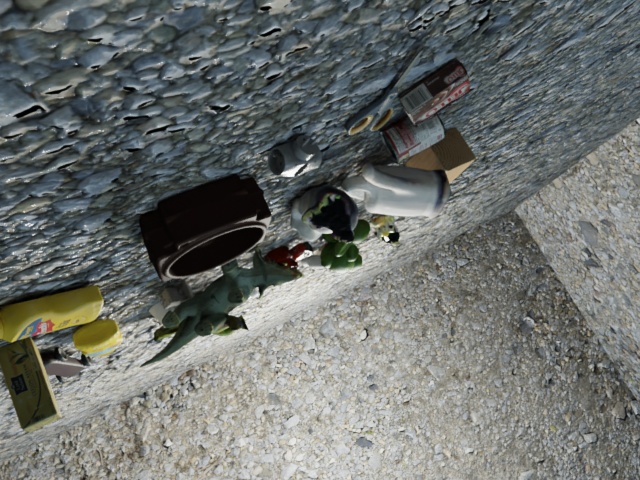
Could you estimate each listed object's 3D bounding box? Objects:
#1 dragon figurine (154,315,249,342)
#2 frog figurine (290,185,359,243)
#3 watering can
[{"bbox_3d":[-0.328,0.232,1.394,0.243,0.122,0.409,-22,3,-9],"label":"dragon figurine"},{"bbox_3d":[0.003,-0.055,1.094,0.137,0.122,0.160,5,2,-18],"label":"frog figurine"},{"bbox_3d":[0.159,-0.105,1.047,0.224,0.104,0.347,4,-1,-2],"label":"watering can"}]
